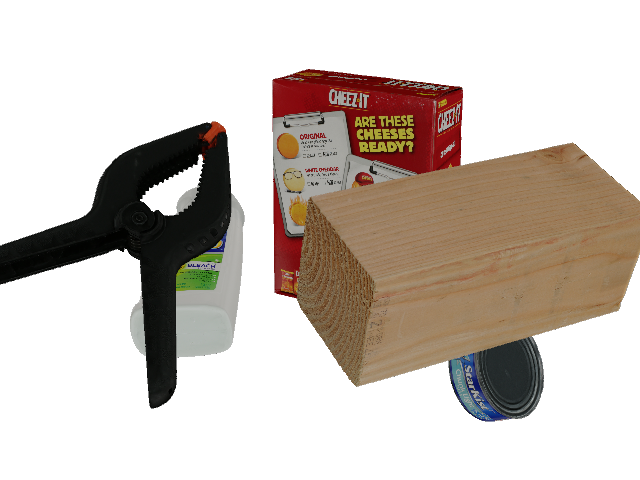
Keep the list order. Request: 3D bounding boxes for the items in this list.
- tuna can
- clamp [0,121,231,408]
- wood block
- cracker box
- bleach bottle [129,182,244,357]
[{"bbox_3d":[0.146,0.107,0.888,0.085,0.086,0.034,0,-13,-42],"label":"tuna can"},{"bbox_3d":[-0.115,0.004,0.713,0.165,0.209,0.036,35,-31,13],"label":"clamp"},{"bbox_3d":[0.098,0.012,0.699,0.205,0.090,0.091,-13,42,-24],"label":"wood block"},{"bbox_3d":[0.042,-0.042,0.985,0.164,0.214,0.072,12,23,27],"label":"cracker box"},{"bbox_3d":[-0.133,0.015,1.120,0.102,0.068,0.251,-3,36,1],"label":"bleach bottle"}]
